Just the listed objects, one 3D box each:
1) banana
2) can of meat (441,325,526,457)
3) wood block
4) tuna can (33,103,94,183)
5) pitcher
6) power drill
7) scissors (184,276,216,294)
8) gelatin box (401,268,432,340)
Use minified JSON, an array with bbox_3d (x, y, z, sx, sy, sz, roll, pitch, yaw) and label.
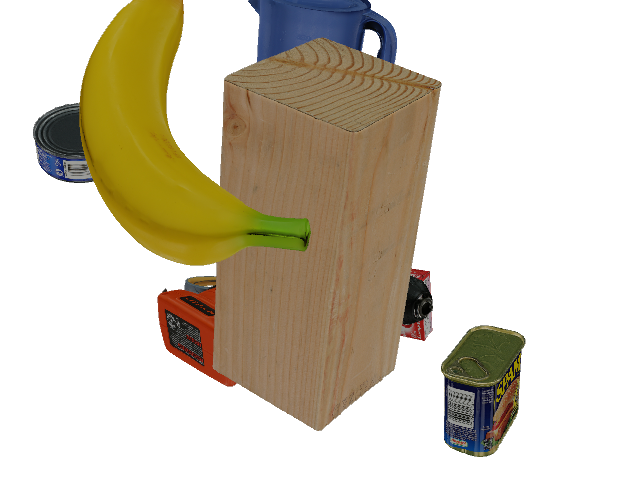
[{"bbox_3d":[-0.069,-0.049,0.457,0.069,0.037,0.198,-10,45,-20],"label":"banana"},{"bbox_3d":[0.153,0.142,1.008,0.058,0.084,0.101,11,28,26],"label":"can of meat"},{"bbox_3d":[-0.001,-0.003,0.642,0.091,0.206,0.090,26,38,29],"label":"wood block"},{"bbox_3d":[-0.227,-0.093,1.011,0.086,0.034,0.086,2,42,-2],"label":"tuna can"},{"bbox_3d":[-0.009,-0.181,1.299,0.144,0.243,0.149,-6,28,-26],"label":"pitcher"},{"bbox_3d":[-0.025,0.054,0.890,0.187,0.057,0.185,-23,29,-36],"label":"power drill"},{"bbox_3d":[-0.050,0.063,1.131,0.202,0.016,0.096,6,20,7],"label":"scissors"},{"bbox_3d":[0.100,0.076,1.337,0.073,0.089,0.030,10,31,28],"label":"gelatin box"}]
